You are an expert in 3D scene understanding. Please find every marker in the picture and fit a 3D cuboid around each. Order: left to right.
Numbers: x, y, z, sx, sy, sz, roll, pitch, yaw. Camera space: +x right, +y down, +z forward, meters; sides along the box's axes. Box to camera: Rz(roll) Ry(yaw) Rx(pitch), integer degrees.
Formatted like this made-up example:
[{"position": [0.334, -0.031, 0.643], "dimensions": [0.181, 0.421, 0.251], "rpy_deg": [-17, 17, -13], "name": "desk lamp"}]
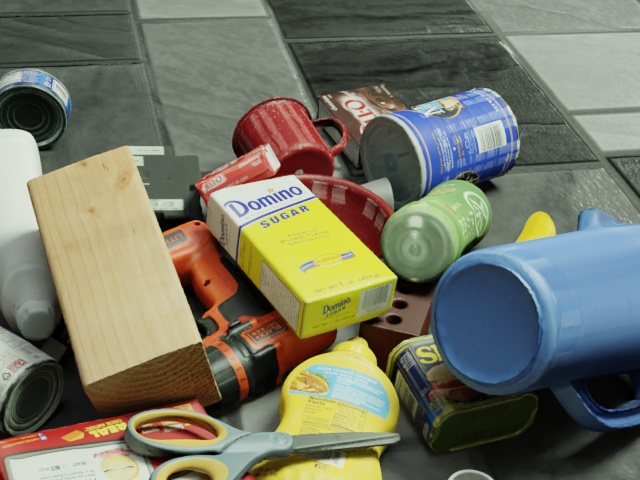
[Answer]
[{"position": [-0.200, 0.050, 0.918], "dimensions": [0.020, 0.020, 0.121], "rpy_deg": [22, 70, 21], "name": "marker"}]

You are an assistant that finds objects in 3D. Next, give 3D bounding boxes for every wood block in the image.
[{"position": [-0.156, 0.038, 0.839], "dimensions": [0.090, 0.091, 0.206], "rpy_deg": [-21, 54, -8], "name": "wood block"}]

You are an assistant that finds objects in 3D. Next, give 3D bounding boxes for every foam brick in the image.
[{"position": [0.067, 0.075, 0.943], "dimensions": [0.053, 0.051, 0.078], "rpy_deg": [14, 37, 10], "name": "foam brick"}]

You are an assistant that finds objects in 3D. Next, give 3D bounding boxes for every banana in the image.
[{"position": [0.182, 0.019, 1.047], "dimensions": [0.197, 0.037, 0.070], "rpy_deg": [-26, 47, -35], "name": "banana"}]

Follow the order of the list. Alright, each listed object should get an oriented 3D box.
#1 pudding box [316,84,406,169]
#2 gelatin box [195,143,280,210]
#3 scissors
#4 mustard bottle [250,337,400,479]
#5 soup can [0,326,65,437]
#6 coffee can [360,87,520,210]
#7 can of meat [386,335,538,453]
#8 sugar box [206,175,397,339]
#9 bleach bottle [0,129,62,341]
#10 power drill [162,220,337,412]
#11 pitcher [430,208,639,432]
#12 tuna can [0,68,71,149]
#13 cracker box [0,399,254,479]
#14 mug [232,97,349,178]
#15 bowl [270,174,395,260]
[{"position": [0.059, -0.133, 1.235], "dimensions": [0.089, 0.039, 0.114], "rpy_deg": [-13, 41, -24], "name": "pudding box"}, {"position": [-0.078, -0.063, 1.028], "dimensions": [0.073, 0.030, 0.089], "rpy_deg": [-27, 7, 6], "name": "gelatin box"}, {"position": [-0.036, 0.156, 0.738], "dimensions": [0.201, 0.016, 0.096], "rpy_deg": [9, 33, -9], "name": "scissors"}, {"position": [0.012, 0.142, 0.838], "dimensions": [0.096, 0.058, 0.191], "rpy_deg": [13, 37, 6], "name": "mustard bottle"}, {"position": [-0.261, 0.104, 0.845], "dimensions": [0.102, 0.068, 0.068], "rpy_deg": [25, 40, 24], "name": "soup can"}, {"position": [0.129, -0.099, 1.145], "dimensions": [0.140, 0.103, 0.103], "rpy_deg": [-19, 43, -30], "name": "coffee can"}, {"position": [0.118, 0.123, 0.882], "dimensions": [0.102, 0.057, 0.084], "rpy_deg": [-9, 41, -20], "name": "can of meat"}, {"position": [-0.020, 0.009, 0.929], "dimensions": [0.093, 0.048, 0.176], "rpy_deg": [-14, 42, -30], "name": "sugar box"}, {"position": [-0.266, -0.001, 0.944], "dimensions": [0.068, 0.102, 0.251], "rpy_deg": [-10, 33, -17], "name": "bleach bottle"}, {"position": [-0.106, 0.069, 0.926], "dimensions": [0.184, 0.057, 0.188], "rpy_deg": [-24, 47, -30], "name": "power drill"}, {"position": [0.200, 0.065, 0.855], "dimensions": [0.149, 0.145, 0.242], "rpy_deg": [34, 24, 34], "name": "pitcher"}, {"position": [-0.314, -0.141, 1.155], "dimensions": [0.086, 0.086, 0.034], "rpy_deg": [0, 39, -8], "name": "tuna can"}, {"position": [-0.111, 0.210, 0.704], "dimensions": [0.163, 0.072, 0.214], "rpy_deg": [-7, 37, -35], "name": "cracker box"}, {"position": [-0.025, -0.094, 1.126], "dimensions": [0.117, 0.093, 0.081], "rpy_deg": [-21, 48, -12], "name": "mug"}, {"position": [-0.007, 0.001, 1.030], "dimensions": [0.162, 0.055, 0.162], "rpy_deg": [4, 36, -3], "name": "bowl"}]
